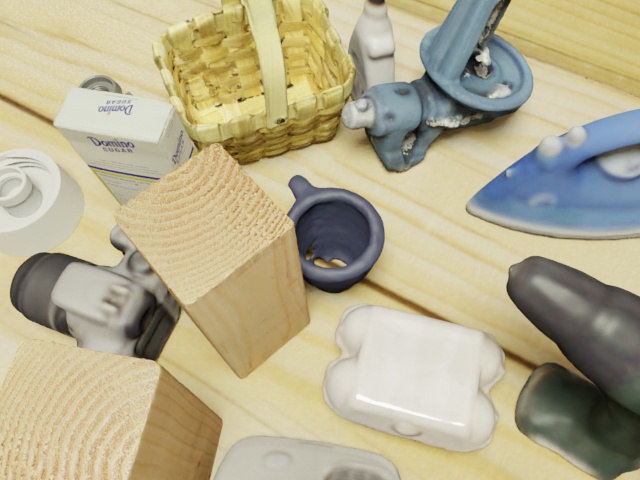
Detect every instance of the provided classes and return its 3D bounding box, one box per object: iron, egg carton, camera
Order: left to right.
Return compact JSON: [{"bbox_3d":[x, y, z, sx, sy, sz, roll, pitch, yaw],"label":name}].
[{"bbox_3d":[-0.202,0.040,0.524,0.136,0.101,0.143,18,66,10],"label":"camera"},{"bbox_3d":[0.081,0.118,0.496,0.150,0.069,0.107,12,65,7],"label":"egg carton"},{"bbox_3d":[0.279,-0.078,0.546,0.258,0.141,0.118,-8,64,-2],"label":"iron"}]

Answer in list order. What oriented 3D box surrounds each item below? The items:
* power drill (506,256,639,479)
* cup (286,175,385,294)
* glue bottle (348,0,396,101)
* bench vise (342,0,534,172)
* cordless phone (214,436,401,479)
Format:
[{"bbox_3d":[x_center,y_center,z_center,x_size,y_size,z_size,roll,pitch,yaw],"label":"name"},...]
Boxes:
[{"bbox_3d":[0.219,0.113,0.418,0.229,0.208,0.076,29,68,15],"label":"power drill"},{"bbox_3d":[0.005,0.002,0.540,0.092,0.095,0.117,-29,67,-12],"label":"cup"},{"bbox_3d":[0.055,-0.199,0.593,0.037,0.173,0.078,-18,65,-7],"label":"glue bottle"},{"bbox_3d":[0.129,-0.160,0.546,0.208,0.220,0.121,-39,69,-16],"label":"bench vise"},{"bbox_3d":[-0.011,0.182,0.404,0.147,0.185,0.094,5,64,4],"label":"cordless phone"}]
